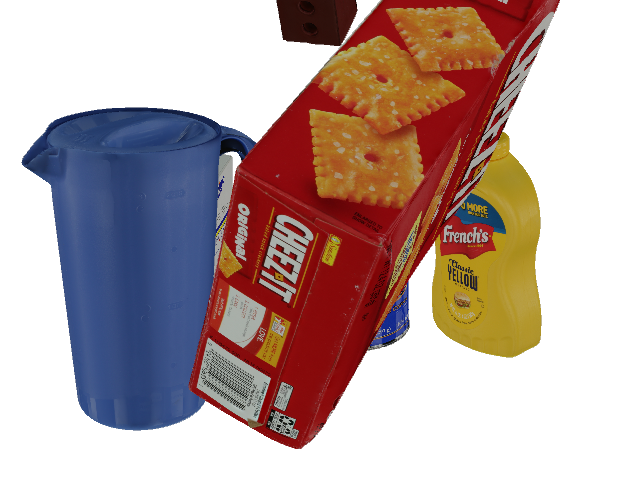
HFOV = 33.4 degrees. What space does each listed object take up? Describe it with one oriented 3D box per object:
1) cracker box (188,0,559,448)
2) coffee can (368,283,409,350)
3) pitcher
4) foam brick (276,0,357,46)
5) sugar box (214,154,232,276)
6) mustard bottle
[{"bbox_3d":[0.029,-0.028,0.506,0.072,0.164,0.213,30,50,10],"label":"cracker box"},{"bbox_3d":[0.033,0.019,1.017,0.103,0.140,0.103,-2,25,1],"label":"coffee can"},{"bbox_3d":[-0.134,0.021,0.849,0.149,0.243,0.144,9,23,18],"label":"pitcher"},{"bbox_3d":[-0.004,-0.205,0.867,0.053,0.051,0.078,8,-38,16],"label":"foam brick"},{"bbox_3d":[-0.129,-0.001,1.150,0.048,0.176,0.093,12,41,14],"label":"sugar box"},{"bbox_3d":[0.128,-0.009,0.836,0.058,0.192,0.096,-20,28,-32],"label":"mustard bottle"}]
